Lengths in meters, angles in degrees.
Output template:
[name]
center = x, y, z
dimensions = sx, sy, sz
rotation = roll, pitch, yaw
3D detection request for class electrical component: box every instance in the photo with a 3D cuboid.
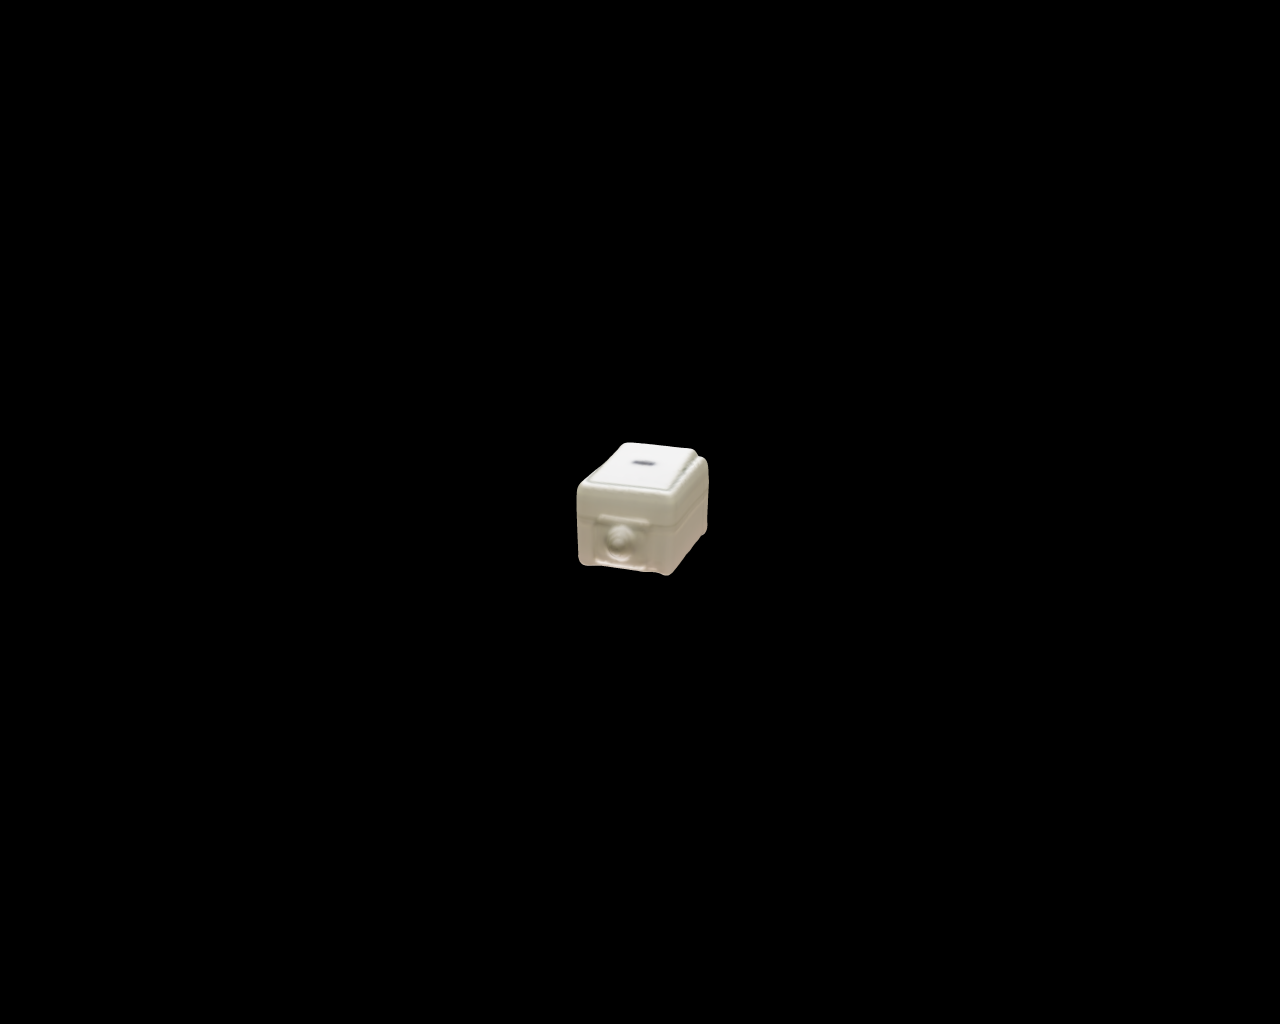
[electrical component]
center = 0.001, -0.003, 0.650
dimensions = 0.062, 0.061, 0.096
rotation = 7, 22, 18
